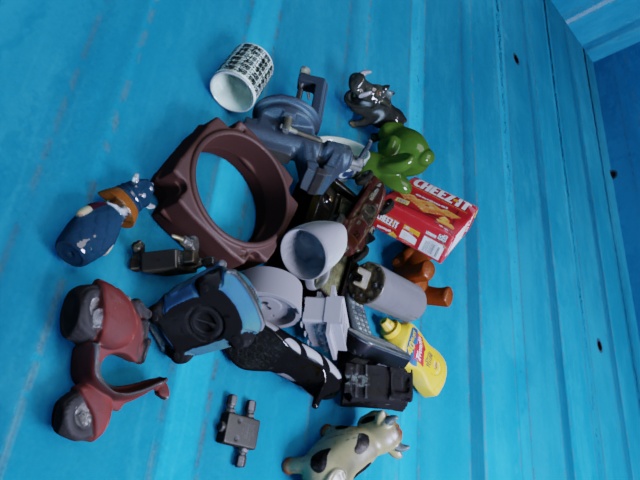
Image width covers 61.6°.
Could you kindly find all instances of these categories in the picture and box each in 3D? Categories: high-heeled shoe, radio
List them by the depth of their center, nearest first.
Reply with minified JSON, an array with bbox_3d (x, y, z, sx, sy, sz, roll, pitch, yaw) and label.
[{"bbox_3d":[-0.061,0.164,0.841,0.248,0.086,0.145,47,14,-4],"label":"high-heeled shoe"},{"bbox_3d":[-0.002,-0.003,0.948,0.131,0.073,0.229,40,50,-30],"label":"radio"}]

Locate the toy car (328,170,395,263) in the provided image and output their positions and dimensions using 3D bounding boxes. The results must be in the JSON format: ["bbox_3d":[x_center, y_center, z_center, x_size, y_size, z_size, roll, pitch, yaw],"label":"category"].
[{"bbox_3d":[0.079,-0.048,0.958,0.089,0.053,0.202,51,48,-17],"label":"toy car"}]

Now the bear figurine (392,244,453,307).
[{"bbox_3d":[0.225,0.041,1.138,0.120,0.132,0.196,52,51,-25],"label":"bear figurine"}]

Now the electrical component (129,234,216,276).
[{"bbox_3d":[-0.201,0.021,0.717,0.078,0.102,0.045,22,62,-69],"label":"electrical component"}]

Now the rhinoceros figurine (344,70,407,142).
[{"bbox_3d":[0.116,-0.285,1.154,0.190,0.112,0.073,31,57,-46],"label":"rhinoceros figurine"}]

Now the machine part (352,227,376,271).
[{"bbox_3d":[0.073,0.000,1.058,0.084,0.039,0.139,51,43,-33],"label":"machine part"}]

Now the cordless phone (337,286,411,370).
[{"bbox_3d":[0.083,0.150,0.990,0.146,0.089,0.184,27,39,-38],"label":"cordless phone"}]

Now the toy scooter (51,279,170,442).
[{"bbox_3d":[-0.240,0.141,0.642,0.135,0.075,0.184,13,69,-44],"label":"toy scooter"}]

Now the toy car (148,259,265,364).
[{"bbox_3d":[-0.145,0.093,0.720,0.109,0.162,0.103,62,18,-9],"label":"toy car"}]

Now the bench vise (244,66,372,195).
[{"bbox_3d":[-0.021,-0.205,0.934,0.224,0.128,0.240,9,61,1],"label":"bench vise"}]

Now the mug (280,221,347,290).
[{"bbox_3d":[0.002,0.018,0.840,0.107,0.081,0.109,-32,118,-54],"label":"mug"}]

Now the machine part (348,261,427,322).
[{"bbox_3d":[0.127,0.098,0.983,0.243,0.079,0.079,29,55,-50],"label":"machine part"}]

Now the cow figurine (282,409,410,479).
[{"bbox_3d":[0.052,0.328,0.844,0.195,0.127,0.085,-23,96,-46],"label":"cow figurine"}]

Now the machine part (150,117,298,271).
[{"bbox_3d":[-0.139,-0.067,0.819,0.201,0.087,0.201,46,47,-23],"label":"machine part"}]

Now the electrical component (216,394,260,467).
[{"bbox_3d":[-0.118,0.270,0.762,0.063,0.021,0.094,29,57,-37],"label":"electrical component"}]

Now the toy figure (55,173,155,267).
[{"bbox_3d":[-0.270,-0.031,0.686,0.058,0.064,0.154,24,44,5],"label":"toy figure"}]

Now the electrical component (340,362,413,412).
[{"bbox_3d":[0.093,0.252,0.910,0.134,0.115,0.058,89,8,-64],"label":"electrical component"}]

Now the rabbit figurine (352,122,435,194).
[{"bbox_3d":[0.140,-0.152,1.113,0.170,0.159,0.121,-21,128,-21],"label":"rabbit figurine"}]
